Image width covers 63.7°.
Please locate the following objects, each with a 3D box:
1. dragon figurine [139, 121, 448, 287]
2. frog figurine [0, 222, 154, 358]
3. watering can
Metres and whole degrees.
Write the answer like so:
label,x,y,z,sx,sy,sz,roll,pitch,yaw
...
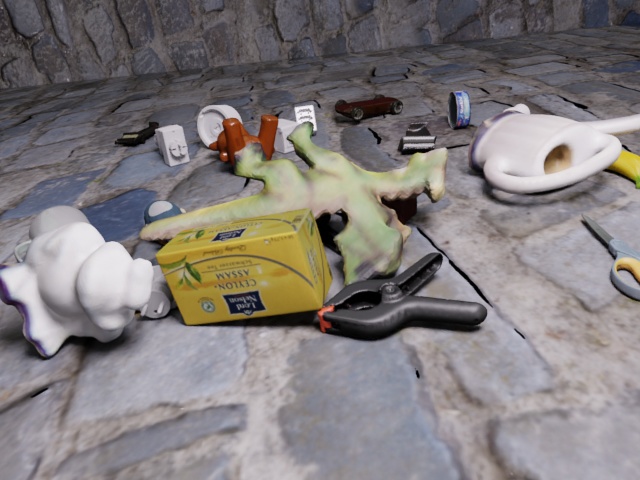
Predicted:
label,x,y,z,sx,sy,sz,roll,pitch,yaw
dragon figurine,0.002,-0.034,0.669,0.415,0.246,0.119,-31,-40,-24
frog figurine,-0.246,0.043,0.562,0.159,0.138,0.122,-21,-6,12
watering can,0.403,-0.165,0.865,0.350,0.227,0.102,-26,-60,-19
